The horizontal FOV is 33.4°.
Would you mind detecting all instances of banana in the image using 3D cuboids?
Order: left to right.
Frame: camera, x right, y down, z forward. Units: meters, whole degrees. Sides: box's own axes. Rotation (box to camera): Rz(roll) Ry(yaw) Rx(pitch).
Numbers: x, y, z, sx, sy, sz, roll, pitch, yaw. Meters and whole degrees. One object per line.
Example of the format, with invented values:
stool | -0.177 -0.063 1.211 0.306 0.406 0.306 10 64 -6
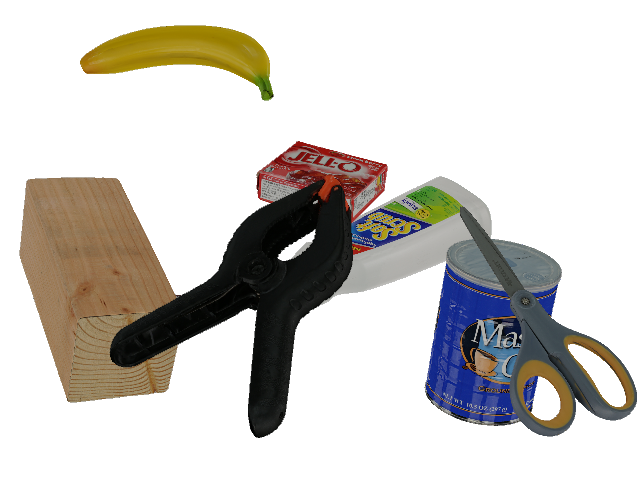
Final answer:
banana | -0.127 -0.174 0.997 0.198 0.037 0.069 9 45 18

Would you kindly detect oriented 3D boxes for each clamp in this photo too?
clamp | -0.028 0.035 0.620 0.120 0.171 0.039 33 -21 30

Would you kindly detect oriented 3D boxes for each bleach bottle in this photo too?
bleach bottle | 0.064 0.012 1.190 0.250 0.068 0.103 -26 42 -24

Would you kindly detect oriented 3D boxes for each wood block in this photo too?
wood block | -0.199 0.036 0.943 0.090 0.091 0.206 -2 36 -28

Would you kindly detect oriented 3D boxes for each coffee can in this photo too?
coffee can | 0.156 0.082 0.974 0.103 0.140 0.103 6 23 -3

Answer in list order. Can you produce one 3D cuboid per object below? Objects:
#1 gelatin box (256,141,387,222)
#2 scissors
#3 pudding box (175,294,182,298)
gelatin box | 0.001 -0.050 0.900 0.089 0.030 0.073 17 33 21
scissors | 0.140 0.062 0.780 0.096 0.202 0.016 -34 -26 -23
pudding box | -0.207 0.088 1.200 0.114 0.039 0.090 3 17 18
